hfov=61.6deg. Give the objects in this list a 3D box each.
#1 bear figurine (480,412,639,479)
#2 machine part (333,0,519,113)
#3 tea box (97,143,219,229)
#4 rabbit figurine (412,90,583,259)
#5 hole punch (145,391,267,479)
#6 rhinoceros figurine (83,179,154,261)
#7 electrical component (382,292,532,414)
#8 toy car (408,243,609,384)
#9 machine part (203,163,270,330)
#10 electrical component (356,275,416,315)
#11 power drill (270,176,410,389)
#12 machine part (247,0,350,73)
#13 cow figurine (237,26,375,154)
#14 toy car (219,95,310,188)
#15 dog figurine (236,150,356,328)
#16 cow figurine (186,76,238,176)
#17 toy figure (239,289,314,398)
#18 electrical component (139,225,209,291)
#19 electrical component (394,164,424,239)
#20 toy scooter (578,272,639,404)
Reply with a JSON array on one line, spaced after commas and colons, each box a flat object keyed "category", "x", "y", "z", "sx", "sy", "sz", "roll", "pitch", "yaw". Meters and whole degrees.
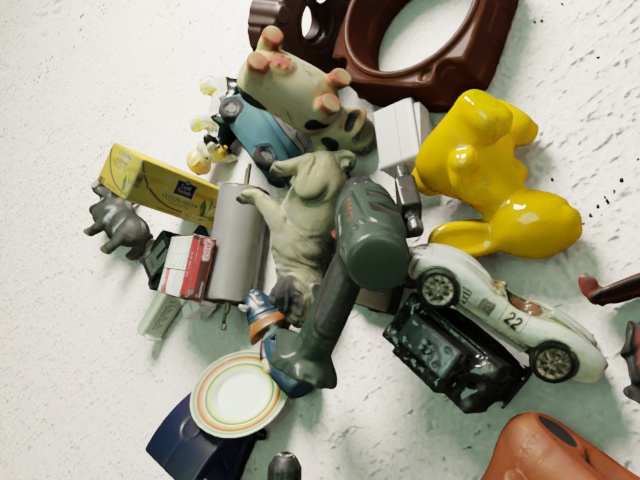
[{"category": "bear figurine", "x": 0.166, "y": 0.252, "z": 0.460, "sx": 0.132, "sy": 0.120, "sz": 0.195, "roll": 36, "pitch": 100, "yaw": 35}, {"category": "machine part", "x": 0.127, "y": -0.269, "z": 0.670, "sx": 0.202, "sy": 0.087, "sz": 0.201, "roll": 17, "pitch": 87, "yaw": 40}, {"category": "tea box", "x": -0.238, "y": -0.081, "z": 0.831, "sx": 0.098, "sy": 0.169, "sz": 0.068, "roll": 29, "pitch": 96, "yaw": 37}, {"category": "rabbit figurine", "x": 0.177, "y": -0.045, "z": 0.549, "sx": 0.162, "sy": 0.122, "sz": 0.173, "roll": -48, "pitch": 70, "yaw": 19}, {"category": "hole punch", "x": -0.156, "y": 0.264, "z": 0.718, "sx": 0.142, "sy": 0.092, "sz": 0.115, "roll": 19, "pitch": 84, "yaw": 42}, {"category": "rhinoceros figurine", "x": -0.374, "y": -0.045, "z": 0.983, "sx": 0.191, "sy": 0.073, "sz": 0.112, "roll": 43, "pitch": 104, "yaw": 37}, {"category": "electrical component", "x": 0.130, "y": 0.108, "z": 0.520, "sx": 0.115, "sy": 0.134, "sz": 0.058, "roll": 38, "pitch": 101, "yaw": 36}, {"category": "toy car", "x": 0.167, "y": 0.063, "z": 0.501, "sx": 0.202, "sy": 0.073, "sz": 0.056, "roll": 33, "pitch": 107, "yaw": 8}, {"category": "machine part", "x": -0.120, "y": 0.008, "z": 0.775, "sx": 0.079, "sy": 0.079, "sz": 0.243, "roll": -2, "pitch": 76, "yaw": 36}, {"category": "electrical component", "x": 0.067, "y": 0.046, "z": 0.643, "sx": 0.102, "sy": 0.045, "sz": 0.078, "roll": 20, "pitch": 87, "yaw": 39}, {"category": "power drill", "x": 0.022, "y": 0.038, "z": 0.571, "sx": 0.207, "sy": 0.086, "sz": 0.232, "roll": -59, "pitch": 12, "yaw": 9}, {"category": "machine part", "x": -0.016, "y": -0.299, "z": 0.736, "sx": 0.056, "sy": 0.179, "sz": 0.179, "roll": 23, "pitch": 90, "yaw": 35}, {"category": "cow figurine", "x": -0.016, "y": -0.169, "z": 0.688, "sx": 0.127, "sy": 0.195, "sz": 0.085, "roll": -29, "pitch": 38, "yaw": 61}, {"category": "toy car", "x": -0.069, "y": -0.158, "z": 0.775, "sx": 0.103, "sy": 0.109, "sz": 0.162, "roll": -38, "pitch": 65, "yaw": -1}, {"category": "dog figurine", "x": -0.001, "y": -0.001, "z": 0.684, "sx": 0.172, "sy": 0.121, "sz": 0.190, "roll": -36, "pitch": 69, "yaw": 35}, {"category": "cow figurine", "x": -0.157, "y": -0.183, "z": 0.870, "sx": 0.098, "sy": 0.068, "sz": 0.167, "roll": 8, "pitch": 82, "yaw": 32}, {"category": "toy figure", "x": -0.058, "y": 0.131, "z": 0.699, "sx": 0.057, "sy": 0.064, "sz": 0.155, "roll": -53, "pitch": 53, "yaw": 24}, {"category": "electrical component", "x": -0.236, "y": 0.023, "z": 0.877, "sx": 0.119, "sy": 0.047, "sz": 0.075, "roll": -43, "pitch": 56, "yaw": 21}, {"category": "electrical component", "x": 0.094, "y": -0.033, "z": 0.568, "sx": 0.021, "sy": 0.063, "sz": 0.094, "roll": -10, "pitch": 51, "yaw": 3}, {"category": "toy scooter", "x": 0.291, "y": 0.074, "z": 0.449, "sx": 0.135, "sy": 0.075, "sz": 0.184, "roll": -6, "pitch": 69, "yaw": 35}]
